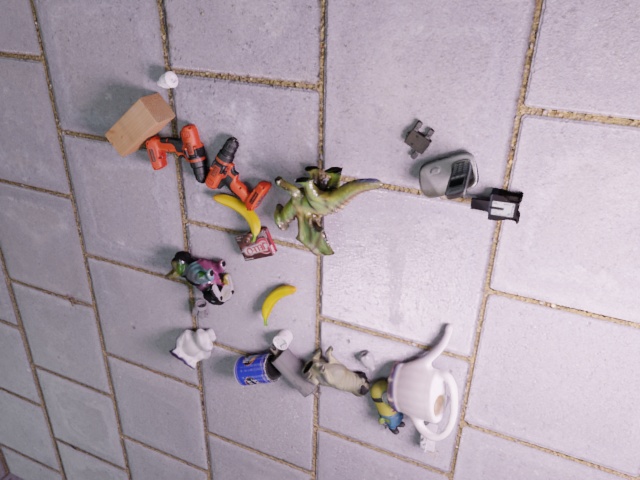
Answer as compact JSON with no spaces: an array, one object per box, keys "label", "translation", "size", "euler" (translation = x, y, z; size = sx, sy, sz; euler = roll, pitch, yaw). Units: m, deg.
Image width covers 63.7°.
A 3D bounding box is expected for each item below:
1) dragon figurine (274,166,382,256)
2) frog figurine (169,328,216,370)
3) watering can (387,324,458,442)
[{"label":"dragon figurine","translation":[0.004,-0.071,1.415],"size":[0.412,0.124,0.239],"euler":[13,119,42]},{"label":"frog figurine","translation":[-0.457,0.382,1.912],"size":[0.138,0.122,0.160],"euler":[41,88,11]},{"label":"watering can","translation":[0.309,0.413,1.538],"size":[0.224,0.104,0.348],"euler":[1,88,42]}]
